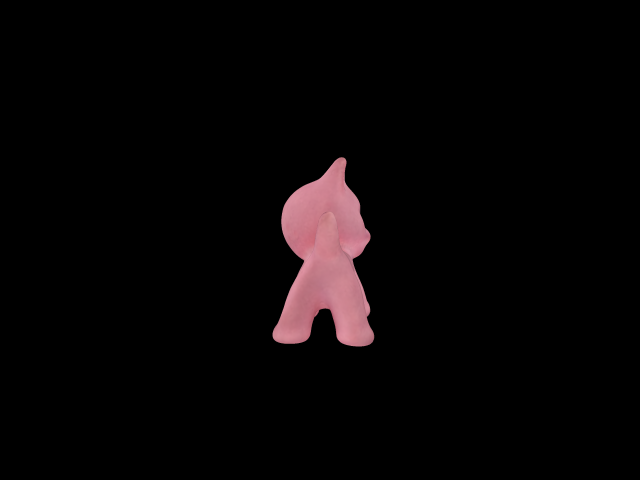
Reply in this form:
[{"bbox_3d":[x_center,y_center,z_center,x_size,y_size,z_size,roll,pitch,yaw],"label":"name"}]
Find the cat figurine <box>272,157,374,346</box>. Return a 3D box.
[{"bbox_3d":[0.004,0.001,0.400,0.067,0.118,0.128,0,7,0],"label":"cat figurine"}]
